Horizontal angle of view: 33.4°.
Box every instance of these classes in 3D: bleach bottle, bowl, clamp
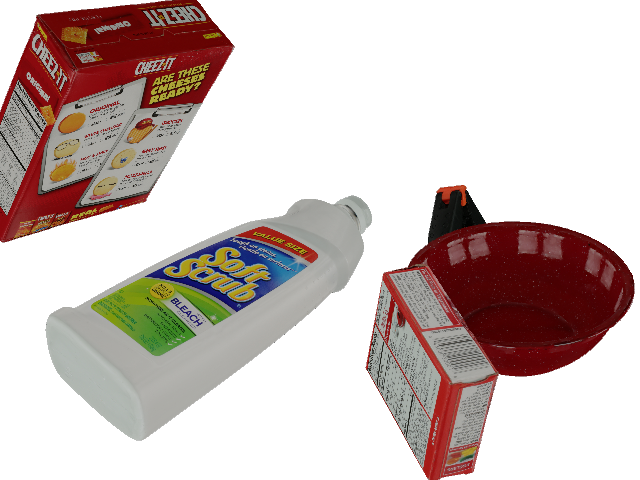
[{"bbox_3d":[-0.062,0.032,0.753,0.103,0.068,0.250,34,50,27],"label":"bleach bottle"},{"bbox_3d":[0.142,0.049,0.773,0.162,0.055,0.162,-3,32,2],"label":"bowl"},{"bbox_3d":[0.127,0.039,0.969,0.039,0.171,0.120,-11,12,35],"label":"clamp"}]

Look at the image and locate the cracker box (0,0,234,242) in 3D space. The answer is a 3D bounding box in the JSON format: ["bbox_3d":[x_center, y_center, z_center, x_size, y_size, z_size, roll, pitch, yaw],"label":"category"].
[{"bbox_3d":[-0.193,-0.105,0.920,0.163,0.072,0.214,-20,-25,-44],"label":"cracker box"}]

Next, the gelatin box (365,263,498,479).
[{"bbox_3d":[0.057,0.068,0.561,0.030,0.073,0.089,-9,40,-18],"label":"gelatin box"}]
